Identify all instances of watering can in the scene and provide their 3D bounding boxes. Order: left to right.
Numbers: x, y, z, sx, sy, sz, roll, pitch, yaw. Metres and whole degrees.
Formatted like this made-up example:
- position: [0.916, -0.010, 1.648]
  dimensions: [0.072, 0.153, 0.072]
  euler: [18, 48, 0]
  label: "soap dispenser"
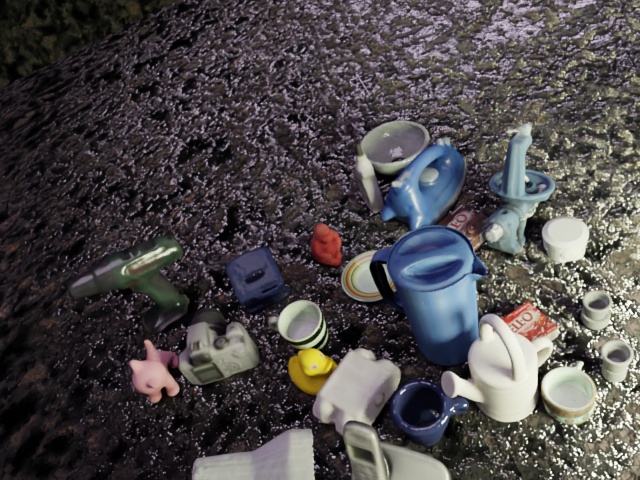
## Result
- position: [0.269, 0.191, 0.861]
  dimensions: [0.173, 0.194, 0.100]
  euler: [-41, 47, -19]
  label: "watering can"

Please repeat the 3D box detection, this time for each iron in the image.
- position: [0.234, -0.142, 1.235]
  dimensions: [0.118, 0.142, 0.259]
  euler: [24, 60, 37]
  label: "iron"

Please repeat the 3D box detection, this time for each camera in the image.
- position: [-0.204, 0.190, 1.112]
  dimensions: [0.143, 0.101, 0.136]
  euler: [-18, 44, 4]
  label: "camera"

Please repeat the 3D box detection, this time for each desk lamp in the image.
- position: [-0.079, 0.362, 0.816]
  dimensions: [0.203, 0.214, 0.118]
  euler: [-14, 44, 8]
  label: "desk lamp"

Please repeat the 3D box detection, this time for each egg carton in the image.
- position: [0.064, 0.257, 0.966]
  dimensions: [0.107, 0.070, 0.150]
  euler: [20, 57, 35]
  label: "egg carton"

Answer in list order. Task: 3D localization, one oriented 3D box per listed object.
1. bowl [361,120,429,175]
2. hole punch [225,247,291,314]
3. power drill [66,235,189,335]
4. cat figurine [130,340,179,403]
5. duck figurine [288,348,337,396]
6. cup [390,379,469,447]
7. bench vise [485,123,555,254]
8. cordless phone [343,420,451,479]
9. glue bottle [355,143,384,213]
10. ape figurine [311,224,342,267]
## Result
- position: [0.182, -0.207, 1.366]
  dimensions: [0.167, 0.075, 0.167]
  euler: [-11, 45, 11]
  label: "bowl"
- position: [-0.130, 0.082, 1.194]
  dimensions: [0.108, 0.091, 0.101]
  euler: [-26, 44, -4]
  label: "hole punch"
- position: [-0.370, 0.099, 1.186]
  dimensions: [0.230, 0.209, 0.075]
  euler: [-37, 46, -15]
  label: "power drill"
- position: [-0.319, 0.248, 1.087]
  dimensions: [0.067, 0.118, 0.127]
  euler: [-20, 44, 2]
  label: "cat figurine"
- position: [-0.015, 0.224, 1.017]
  dimensions: [0.104, 0.086, 0.077]
  euler: [12, 53, 30]
  label: "duck figurine"
- position: [0.174, 0.275, 0.888]
  dimensions: [0.117, 0.095, 0.091]
  euler: [-11, 45, 11]
  label: "cup"
- position: [0.375, -0.092, 1.076]
  dimensions: [0.121, 0.220, 0.207]
  euler: [2, 49, 23]
  label: "bench vise"
- position: [0.105, 0.322, 0.804]
  dimensions: [0.147, 0.185, 0.094]
  euler: [5, 50, 25]
  label: "cordless phone"
- position: [0.102, -0.143, 1.263]
  dimensions: [0.037, 0.173, 0.078]
  euler: [-24, 44, -2]
  label: "glue bottle"
- position: [0.011, 0.004, 1.215]
  dimensions: [0.075, 0.092, 0.078]
  euler: [21, 58, 35]
  label: "ape figurine"
